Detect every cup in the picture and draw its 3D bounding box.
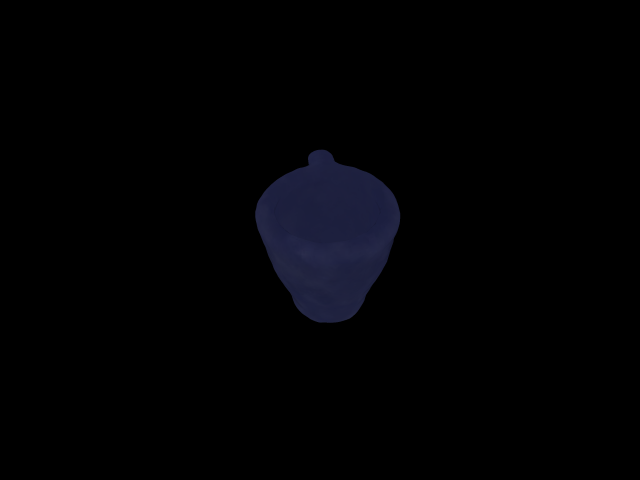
[{"bbox_3d":[0.004,0.001,0.400,0.091,0.095,0.117,-4,43,-4],"label":"cup"}]
